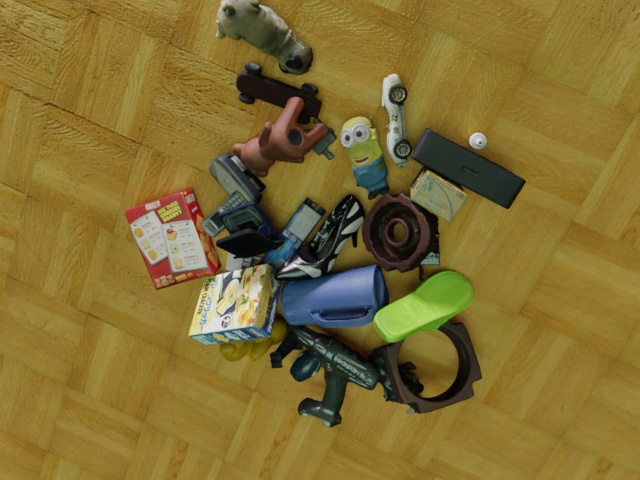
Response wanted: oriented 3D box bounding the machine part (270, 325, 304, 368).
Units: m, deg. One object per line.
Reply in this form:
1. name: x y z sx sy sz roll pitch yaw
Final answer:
1. machine part: -0.074 0.256 1.315 0.039 0.139 0.084 11 125 29

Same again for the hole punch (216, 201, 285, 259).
1. hole punch: -0.167 -0.019 1.235 0.142 0.115 0.092 -20 57 23

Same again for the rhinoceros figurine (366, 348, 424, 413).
1. rhinoceros figurine: 0.187 0.352 1.333 0.190 0.073 0.112 39 107 -2

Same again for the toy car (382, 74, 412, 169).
1. toy car: 0.166 -0.256 1.170 0.056 0.073 0.201 -5 104 8

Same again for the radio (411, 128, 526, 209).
1. radio: 0.309 -0.156 1.143 0.230 0.131 0.073 29 107 1

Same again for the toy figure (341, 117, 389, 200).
1. toy figure: 0.101 -0.184 1.199 0.082 0.089 0.180 -24 109 1

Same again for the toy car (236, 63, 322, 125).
1. toy car: -0.092 -0.328 1.205 0.202 0.053 0.089 19 123 3

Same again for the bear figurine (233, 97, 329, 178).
1. bear figurine: -0.096 -0.218 1.209 0.120 0.196 0.132 44 63 -23

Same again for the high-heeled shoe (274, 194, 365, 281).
1. high-heeled shoe: -0.003 -0.004 1.226 0.249 0.086 0.145 -25 126 -20

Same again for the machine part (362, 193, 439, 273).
1. machine part: 0.178 -0.016 1.193 0.180 0.056 0.179 2 93 41

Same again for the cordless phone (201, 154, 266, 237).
1. cordless phone: -0.235 -0.103 1.278 0.184 0.089 0.146 -39 96 21

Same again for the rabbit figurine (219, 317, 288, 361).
1. rabbit figurine: -0.163 0.231 1.334 0.173 0.162 0.121 -10 91 -6

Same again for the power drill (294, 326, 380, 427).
1. power drill: 0.015 0.333 1.303 0.232 0.086 0.207 22 102 4

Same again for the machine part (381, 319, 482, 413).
1. machine part: 0.256 0.284 1.251 0.201 0.087 0.201 -16 82 -8

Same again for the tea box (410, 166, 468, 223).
1. tea box: 0.250 -0.104 1.147 0.098 0.169 0.068 32 106 1

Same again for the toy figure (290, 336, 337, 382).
1. toy figure: -0.011 0.295 1.360 0.154 0.058 0.064 -43 100 12

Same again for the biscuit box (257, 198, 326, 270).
1. biscuit box: -0.068 -0.003 1.285 0.059 0.063 0.202 37 108 -2

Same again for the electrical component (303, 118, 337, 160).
1. electrical component: 0.006 -0.230 1.231 0.063 0.021 0.094 -43 94 16

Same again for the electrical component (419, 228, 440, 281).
1. electrical component: 0.250 0.034 1.235 0.048 0.075 0.119 -2 101 10

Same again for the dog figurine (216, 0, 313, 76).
1. dog figurine: -0.108 -0.426 1.125 0.191 0.172 0.121 38 119 5
